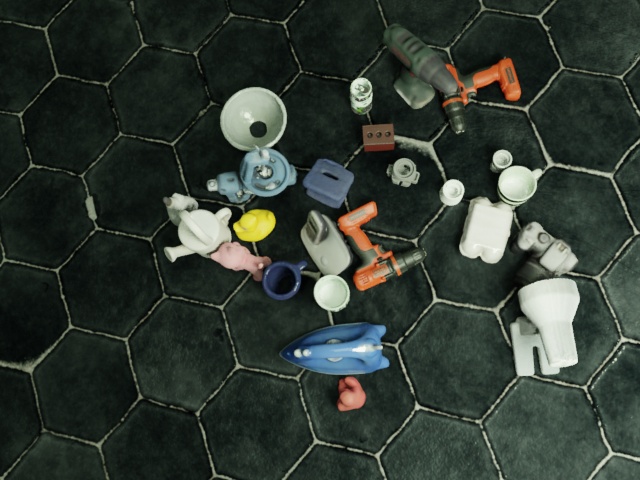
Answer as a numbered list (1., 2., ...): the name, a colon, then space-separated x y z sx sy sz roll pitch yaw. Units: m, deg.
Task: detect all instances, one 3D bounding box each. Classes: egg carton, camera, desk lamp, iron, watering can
1. egg carton: 0.393 -0.024 1.352 0.107 0.069 0.150 14 82 7
2. camera: 0.497 0.050 1.316 0.143 0.101 0.137 41 86 10
3. desk lamp: 0.489 0.193 1.234 0.118 0.213 0.203 -5 80 4
4. iron: 0.026 0.252 1.298 0.258 0.141 0.119 -6 80 4
5. watering can: -0.283 -0.014 1.341 0.101 0.194 0.173 27 84 9

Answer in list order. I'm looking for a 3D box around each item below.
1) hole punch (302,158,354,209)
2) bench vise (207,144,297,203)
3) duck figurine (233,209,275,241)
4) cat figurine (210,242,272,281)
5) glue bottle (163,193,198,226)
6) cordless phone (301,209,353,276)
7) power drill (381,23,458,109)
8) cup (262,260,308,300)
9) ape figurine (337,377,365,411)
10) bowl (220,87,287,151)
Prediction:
1. hole punch: 0.020 -0.145 1.392 0.108 0.091 0.101 25 83 8
2. bench vise: -0.163 -0.146 1.341 0.207 0.220 0.121 -31 79 -1
3. duck figurine: -0.163 -0.042 1.391 0.104 0.086 0.077 -22 79 1
4. cat figurine: -0.188 0.045 1.362 0.127 0.118 0.067 21 83 8
5. glue bottle: -0.340 -0.078 1.367 0.037 0.173 0.078 18 82 8
6. cordless phone: 0.012 0.005 1.319 0.094 0.185 0.147 -34 79 -1
7. power drill: 0.234 -0.398 1.358 0.075 0.208 0.229 -40 79 -3
8. cup: -0.076 0.091 1.357 0.118 0.095 0.091 -38 79 -2
9. ape figurine: 0.066 0.356 1.302 0.076 0.092 0.078 37 85 10
10. bowl: -0.161 -0.293 1.440 0.167 0.075 0.167 -1 80 4
